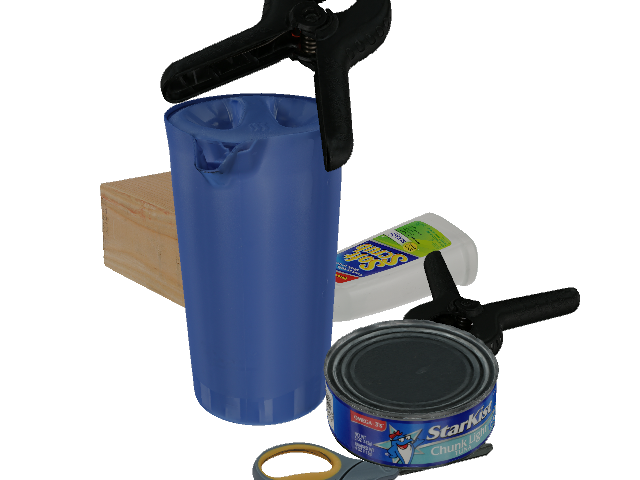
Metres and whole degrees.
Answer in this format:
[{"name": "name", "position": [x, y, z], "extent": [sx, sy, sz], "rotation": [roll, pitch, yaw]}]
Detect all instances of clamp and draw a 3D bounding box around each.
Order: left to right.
[{"name": "clamp", "position": [0.000, -0.115, 0.643], "extent": [0.120, 0.171, 0.039], "rotation": [35, -26, 11]}, {"name": "clamp", "position": [0.130, 0.070, 1.017], "extent": [0.165, 0.036, 0.209], "rotation": [19, 32, 33]}]

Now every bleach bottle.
[{"name": "bleach bottle", "position": [0.049, 0.047, 1.202], "extent": [0.250, 0.068, 0.103], "rotation": [-22, 38, -25]}]

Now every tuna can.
[{"name": "tuna can", "position": [0.045, 0.075, 0.530], "extent": [0.086, 0.034, 0.086], "rotation": [-2, 27, 1]}]

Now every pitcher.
[{"name": "pitcher", "position": [-0.043, 0.010, 0.828], "extent": [0.149, 0.243, 0.145], "rotation": [-10, 23, -24]}]

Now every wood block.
[{"name": "wood block", "position": [-0.116, 0.002, 0.999], "extent": [0.090, 0.090, 0.206], "rotation": [-13, 21, -37]}]

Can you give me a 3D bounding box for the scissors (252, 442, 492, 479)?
[{"name": "scissors", "position": [0.047, 0.198, 0.847], "extent": [0.201, 0.096, 0.016], "rotation": [4, -44, -8]}]
